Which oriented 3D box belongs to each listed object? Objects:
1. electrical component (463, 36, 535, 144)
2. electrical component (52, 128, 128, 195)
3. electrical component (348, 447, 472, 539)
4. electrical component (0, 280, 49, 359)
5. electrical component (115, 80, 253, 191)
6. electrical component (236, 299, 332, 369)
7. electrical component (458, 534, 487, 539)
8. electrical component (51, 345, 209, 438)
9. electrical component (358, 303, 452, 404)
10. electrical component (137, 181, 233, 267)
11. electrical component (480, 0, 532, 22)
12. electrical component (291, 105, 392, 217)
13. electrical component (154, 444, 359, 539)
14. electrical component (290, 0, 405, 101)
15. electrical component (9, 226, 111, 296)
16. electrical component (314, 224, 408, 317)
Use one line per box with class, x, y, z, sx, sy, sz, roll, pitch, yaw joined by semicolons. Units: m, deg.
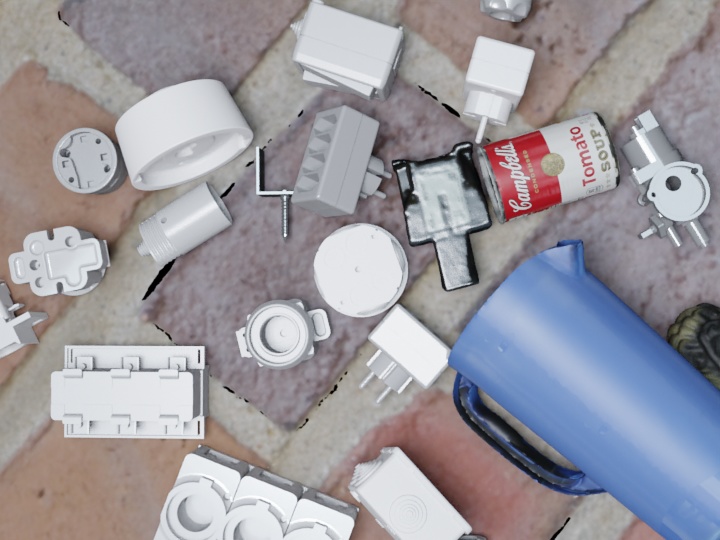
electrical component;0.108;-0.142;0.885;0.047;0.083;0.075;16;90;4
electrical component;-0.230;-0.091;0.925;0.055;0.047;0.055;0;89;4
electrical component;0.037;0.193;0.878;0.048;0.099;0.099;-42;87;-11
electrical component;-0.319;0.046;0.931;0.081;0.042;0.063;-27;86;2
electrical component;-0.150;-0.118;0.893;0.108;0.108;0.060;-25;82;3
electrical component;-0.066;0.054;0.907;0.078;0.057;0.058;-14;88;3
electrical component;0.093;0.256;0.904;0.035;0.035;0.061;-3;91;4
electrical component;-0.194;0.104;0.911;0.121;0.063;0.078;0;89;4
electrical component;0.032;0.077;0.905;0.066;0.047;0.076;41;92;3
electrical component;-0.154;-0.036;0.921;0.081;0.043;0.043;-31;87;3
electrical component;0.127;-0.244;0.906;0.043;0.043;0.062;12;89;4
electrical component;-0.006;-0.084;0.908;0.076;0.047;0.083;22;78;-30
electrical component;-0.087;0.218;0.903;0.150;0.062;0.089;21;90;4
electrical component;-0.016;-0.182;0.905;0.096;0.062;0.061;19;90;4
electrical component;-0.251;-0.007;0.920;0.078;0.057;0.058;-11;88;3
electrical component;0.000;0.000;0.906;0.080;0.051;0.080;0;89;4
